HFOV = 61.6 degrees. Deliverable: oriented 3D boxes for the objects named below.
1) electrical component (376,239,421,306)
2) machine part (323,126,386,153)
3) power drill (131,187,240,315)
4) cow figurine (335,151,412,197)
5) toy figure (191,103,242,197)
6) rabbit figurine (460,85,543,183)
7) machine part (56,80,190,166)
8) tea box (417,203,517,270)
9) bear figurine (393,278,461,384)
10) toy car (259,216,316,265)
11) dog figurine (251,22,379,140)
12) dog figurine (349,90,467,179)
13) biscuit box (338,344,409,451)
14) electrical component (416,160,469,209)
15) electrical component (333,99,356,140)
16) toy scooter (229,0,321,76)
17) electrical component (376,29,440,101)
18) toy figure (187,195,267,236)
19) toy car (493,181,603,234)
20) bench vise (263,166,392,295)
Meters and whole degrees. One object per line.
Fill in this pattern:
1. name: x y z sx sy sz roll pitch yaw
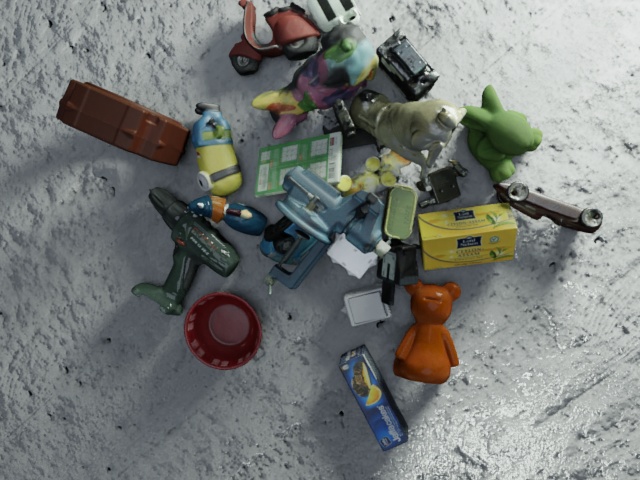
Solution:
1. electrical component: 0.146 0.061 1.008 0.048 0.075 0.119 -5 100 -31
2. machine part: 0.077 -0.204 1.041 0.139 0.039 0.084 -9 99 6
3. power drill: -0.295 0.033 1.094 0.232 0.086 0.207 34 91 -1
4. cow figurine: 0.102 -0.116 1.029 0.167 0.098 0.068 -34 86 -10
5. toy figure: -0.204 -0.175 1.054 0.089 0.082 0.180 -4 93 9
6. rabbit figurine: 0.325 -0.195 0.947 0.121 0.170 0.159 -39 92 8
7. machine part: -0.360 -0.217 1.004 0.201 0.201 0.087 24 96 4
8. tea box: 0.272 -0.005 1.004 0.170 0.068 0.098 -8 140 9
9. bear figurine: 0.207 0.176 1.044 0.120 0.132 0.195 3 79 5
10. toy car: -0.034 -0.006 1.051 0.161 0.109 0.102 -42 115 -6
11. dog figurine: -0.015 -0.279 0.978 0.219 0.191 0.108 -36 94 -5
12. dog figurine: 0.138 -0.214 0.929 0.191 0.172 0.121 33 65 6
13. biscuit box: 0.109 0.317 1.082 0.059 0.063 0.202 -27 92 10
14. electrical component: 0.231 -0.108 1.022 0.102 0.045 0.078 -16 95 -9
15. electrical component: 0.045 -0.214 0.975 0.021 0.094 0.063 -23 74 1
16. toy scooter: -0.094 -0.400 1.022 0.184 0.075 0.135 -12 94 12
17. electrical component: 0.157 -0.311 0.971 0.058 0.134 0.115 -42 91 7
18. toy figure: -0.183 -0.051 1.058 0.154 0.058 0.064 20 126 -18
19. toy car: 0.417 -0.059 0.992 0.202 0.089 0.053 19 95 3
20. bench vise: -0.003 -0.002 0.929 0.223 0.129 0.240 37 98 -4
